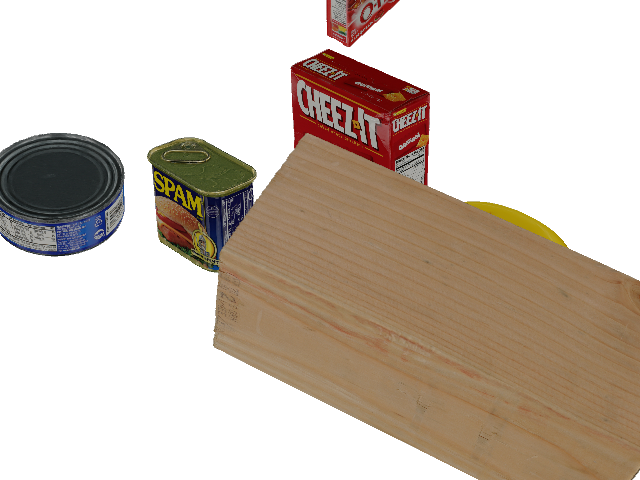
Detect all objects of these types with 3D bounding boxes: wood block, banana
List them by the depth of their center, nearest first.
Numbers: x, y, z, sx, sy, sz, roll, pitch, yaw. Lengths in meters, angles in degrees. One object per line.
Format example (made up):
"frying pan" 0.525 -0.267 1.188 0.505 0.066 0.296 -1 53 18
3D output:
"wood block" 0.060 0.043 0.523 0.206 0.090 0.090 25 -36 11
"banana" 0.183 -0.001 1.038 0.069 0.037 0.198 -39 38 -23

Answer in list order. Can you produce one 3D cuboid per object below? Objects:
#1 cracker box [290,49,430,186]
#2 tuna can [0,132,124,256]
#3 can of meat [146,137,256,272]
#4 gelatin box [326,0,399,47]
"cracker box" 0.043 -0.093 1.243 0.072 0.214 0.164 -30 44 -33
"tuna can" -0.169 -0.030 0.687 0.086 0.034 0.086 4 43 -4
"can of meat" -0.101 -0.030 0.917 0.057 0.084 0.102 -26 41 -35
"gelatin box" 0.042 -0.229 0.959 0.030 0.089 0.073 32 -30 23
